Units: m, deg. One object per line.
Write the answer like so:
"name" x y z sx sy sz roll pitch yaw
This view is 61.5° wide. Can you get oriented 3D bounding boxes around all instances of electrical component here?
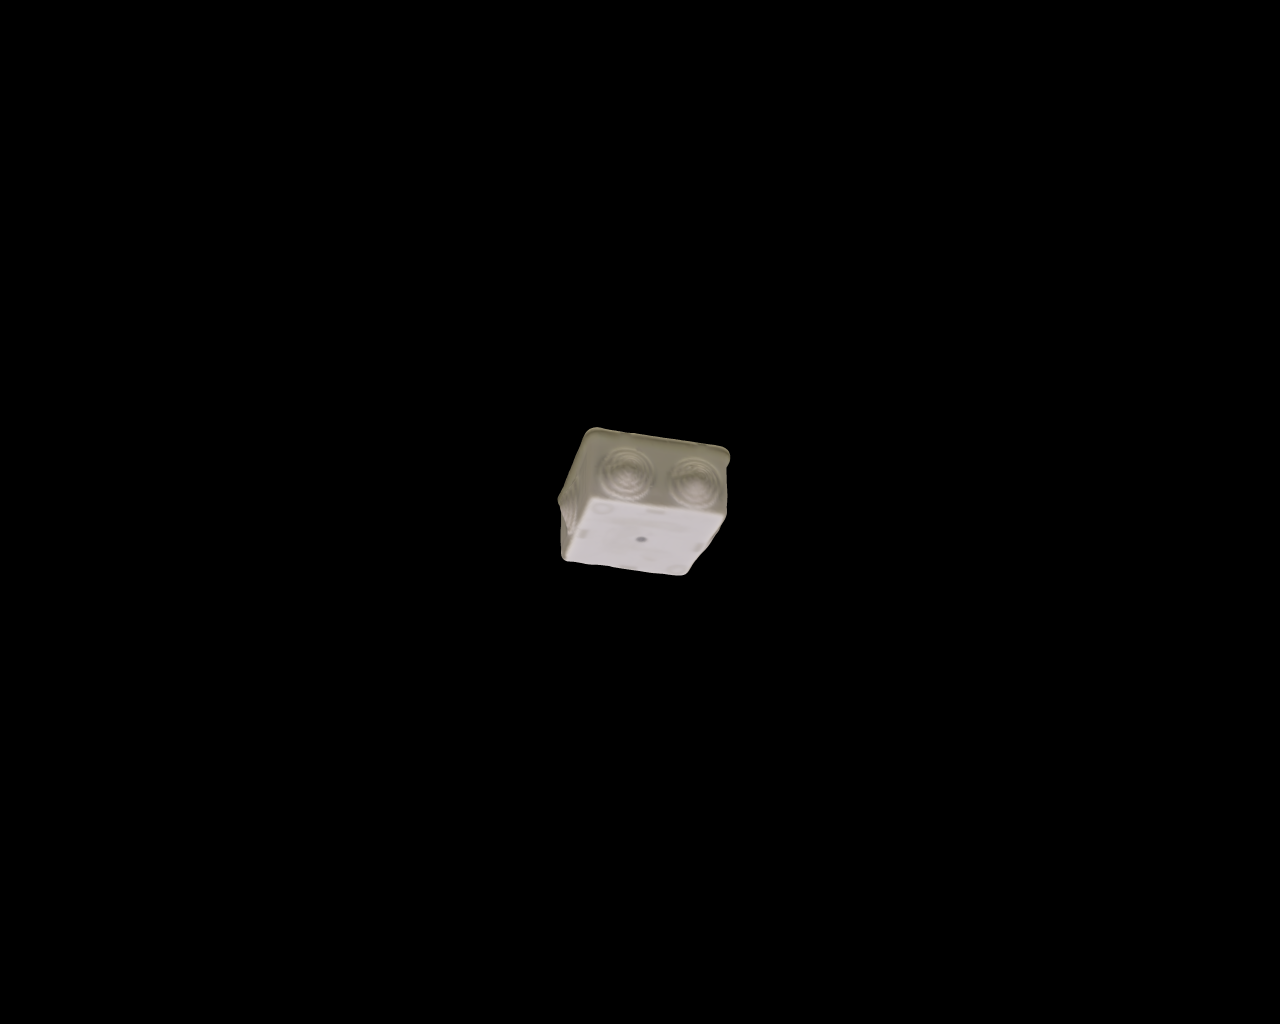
"electrical component" 0.001 -0.003 0.650 0.100 0.048 0.099 8 -32 -14
